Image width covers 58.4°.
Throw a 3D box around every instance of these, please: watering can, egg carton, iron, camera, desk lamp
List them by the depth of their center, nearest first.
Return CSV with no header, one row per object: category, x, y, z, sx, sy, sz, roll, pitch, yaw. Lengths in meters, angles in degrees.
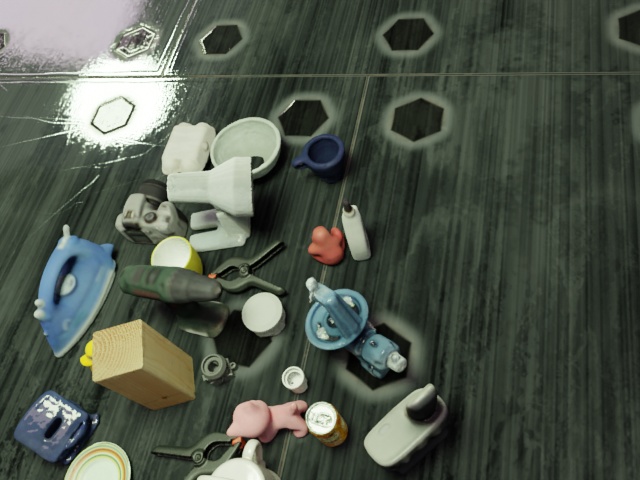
watering can,-0.126,0.402,0.889,0.101,0.194,0.172,-14,58,6
desk lamp,-0.207,-0.073,1.169,0.203,0.214,0.118,-10,59,9
iron,-0.532,0.101,1.194,0.118,0.142,0.258,3,62,16
camera,-0.372,-0.071,1.276,0.143,0.101,0.137,1,61,15
egg carton,-0.309,-0.212,1.359,0.107,0.069,0.150,3,62,16

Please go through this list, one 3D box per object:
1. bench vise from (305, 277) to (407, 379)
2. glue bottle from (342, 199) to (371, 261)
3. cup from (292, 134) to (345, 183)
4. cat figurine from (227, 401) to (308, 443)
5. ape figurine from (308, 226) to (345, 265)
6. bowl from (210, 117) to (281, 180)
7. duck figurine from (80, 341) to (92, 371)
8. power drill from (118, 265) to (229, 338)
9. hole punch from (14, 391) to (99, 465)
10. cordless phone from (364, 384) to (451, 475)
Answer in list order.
bench vise,0.058,0.138,0.978,0.206,0.220,0.121,14,65,21
glue bottle,0.064,-0.030,1.100,0.037,0.173,0.078,-12,59,7
cup,0.004,-0.162,1.237,0.117,0.095,0.091,-20,58,2
cat figurine,-0.092,0.303,0.981,0.127,0.118,0.067,-15,58,6
ape figurine,0.010,0.004,1.142,0.078,0.092,0.076,-21,58,2
bowl,-0.160,-0.195,1.309,0.167,0.075,0.167,-6,60,11
duck figurine,-0.421,0.220,1.131,0.104,0.086,0.077,-36,59,-7
power drill,-0.253,0.110,1.079,0.229,0.209,0.076,9,64,19
hole punch,-0.490,0.350,1.071,0.100,0.091,0.109,24,69,25
cordless phone,0.132,0.286,0.896,0.148,0.185,0.094,-42,60,-11
